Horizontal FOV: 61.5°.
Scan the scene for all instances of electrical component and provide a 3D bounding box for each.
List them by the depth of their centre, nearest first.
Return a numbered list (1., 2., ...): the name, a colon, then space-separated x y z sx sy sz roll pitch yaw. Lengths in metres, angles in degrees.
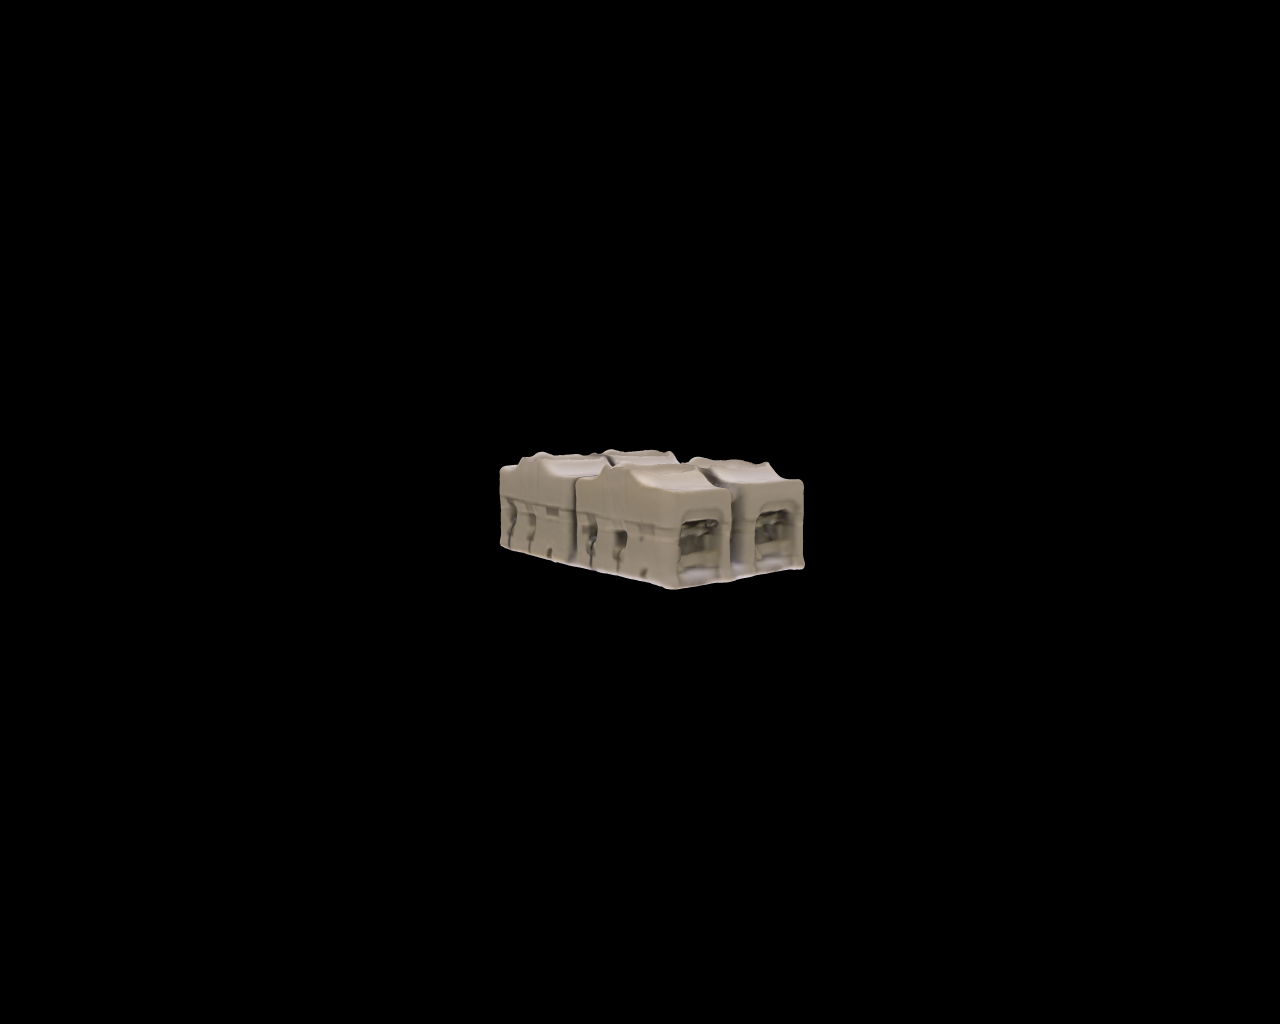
1. electrical component: 0.001 -0.003 0.650 0.105 0.060 0.186 -5 9 -35
